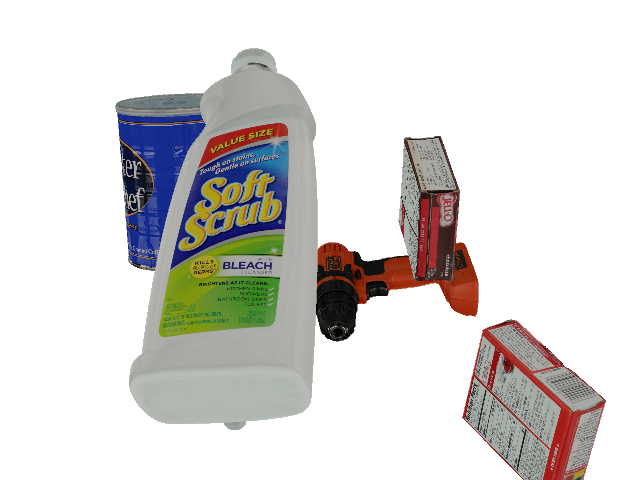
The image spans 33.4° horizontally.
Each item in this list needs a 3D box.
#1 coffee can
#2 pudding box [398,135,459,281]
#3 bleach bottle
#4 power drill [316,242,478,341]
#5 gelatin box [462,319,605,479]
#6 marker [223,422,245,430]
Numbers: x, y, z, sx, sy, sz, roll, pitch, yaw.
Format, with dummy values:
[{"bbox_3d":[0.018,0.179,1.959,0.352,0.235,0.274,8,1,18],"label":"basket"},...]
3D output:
[{"bbox_3d":[-0.123,-0.053,0.937,0.103,0.140,0.103,-2,14,0],"label":"coffee can"},{"bbox_3d":[0.096,-0.030,0.945,0.039,0.090,0.113,-1,30,-5],"label":"pudding box"},{"bbox_3d":[-0.053,-0.016,0.652,0.102,0.251,0.068,-4,-35,6],"label":"bleach bottle"},{"bbox_3d":[0.083,0.055,1.228,0.187,0.057,0.184,-1,28,-1],"label":"power drill"},{"bbox_3d":[0.128,0.103,0.652,0.030,0.073,0.089,-12,35,-27],"label":"gelatin box"},{"bbox_3d":[-0.067,0.103,0.826,0.020,0.121,0.020,2,43,-2],"label":"marker"}]
